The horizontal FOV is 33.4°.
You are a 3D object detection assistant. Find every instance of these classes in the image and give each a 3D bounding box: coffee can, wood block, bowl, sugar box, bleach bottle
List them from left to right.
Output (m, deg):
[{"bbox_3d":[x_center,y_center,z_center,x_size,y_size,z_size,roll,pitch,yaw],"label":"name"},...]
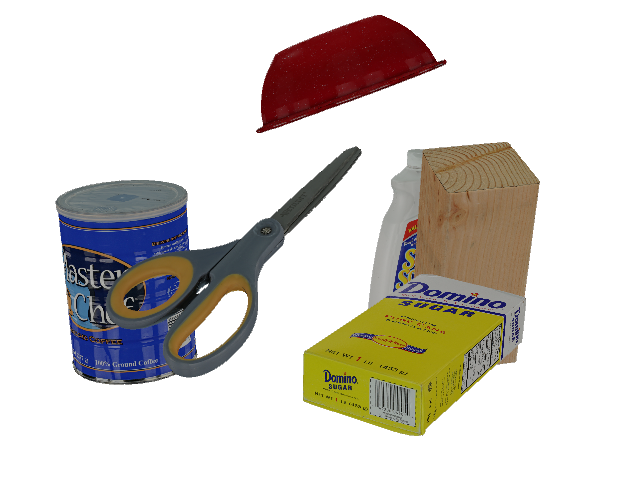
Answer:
[{"bbox_3d":[-0.154,0.031,0.860,0.103,0.140,0.103,-2,17,0],"label":"coffee can"},{"bbox_3d":[0.015,-0.138,0.851,0.162,0.055,0.162,-20,7,2],"label":"bowl"},{"bbox_3d":[0.110,0.011,1.347,0.102,0.251,0.068,-3,16,-18],"label":"bleach bottle"},{"bbox_3d":[0.072,0.076,0.771,0.093,0.048,0.175,13,26,29],"label":"sugar box"},{"bbox_3d":[0.147,0.018,1.049,0.090,0.206,0.090,-6,32,-10],"label":"wood block"}]

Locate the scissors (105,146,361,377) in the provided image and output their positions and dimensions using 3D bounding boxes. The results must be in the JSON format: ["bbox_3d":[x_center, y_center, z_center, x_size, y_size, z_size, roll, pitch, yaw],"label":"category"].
[{"bbox_3d":[-0.052,-0.001,0.632,0.096,0.016,0.201,12,46,17],"label":"scissors"}]
